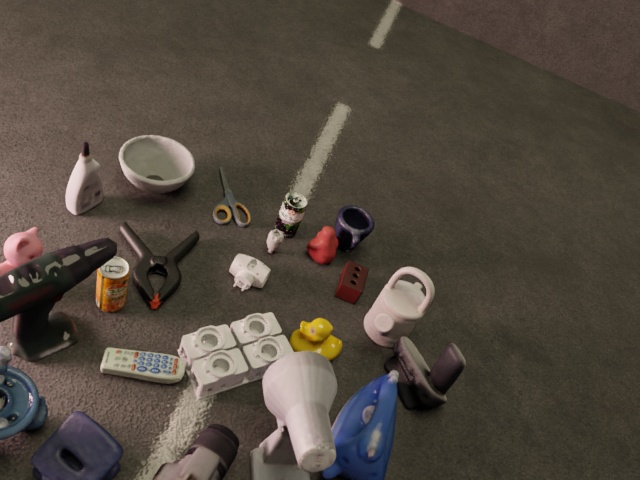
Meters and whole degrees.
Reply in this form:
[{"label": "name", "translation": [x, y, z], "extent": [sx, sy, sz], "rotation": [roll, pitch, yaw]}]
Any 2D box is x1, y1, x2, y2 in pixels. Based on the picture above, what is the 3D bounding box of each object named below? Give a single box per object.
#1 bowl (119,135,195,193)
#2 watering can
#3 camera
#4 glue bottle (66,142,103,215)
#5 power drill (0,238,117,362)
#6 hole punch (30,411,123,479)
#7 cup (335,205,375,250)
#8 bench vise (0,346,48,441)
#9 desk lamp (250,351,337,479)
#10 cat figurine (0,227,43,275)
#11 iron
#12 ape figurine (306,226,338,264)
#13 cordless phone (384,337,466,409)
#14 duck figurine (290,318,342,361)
[{"label": "bowl", "translation": [-0.375, -0.161, 1.311], "extent": [0.168, 0.074, 0.167], "rotation": [13, 45, -13]}, {"label": "watering can", "translation": [0.168, 0.137, 1.183], "extent": [0.101, 0.194, 0.173], "rotation": [23, 43, -2]}, {"label": "camera", "translation": [-0.166, 0.361, 0.885], "extent": [0.143, 0.101, 0.137], "rotation": [29, 43, 5]}, {"label": "glue bottle", "translation": [-0.477, -0.131, 1.165], "extent": [0.037, 0.173, 0.078], "rotation": [36, 44, 12]}, {"label": "power drill", "translation": [-0.444, 0.100, 0.932], "extent": [0.230, 0.208, 0.075], "rotation": [-25, 62, -39]}, {"label": "hole punch", "translation": [-0.355, 0.326, 0.841], "extent": [0.108, 0.091, 0.101], "rotation": [36, 44, 11]}, {"label": "cup", "translation": [0.073, -0.011, 1.354], "extent": [0.092, 0.095, 0.117], "rotation": [13, 45, -13]}, {"label": "bench vise", "translation": [-0.487, 0.229, 0.781], "extent": [0.208, 0.219, 0.121], "rotation": [-24, 61, -39]}, {"label": "desk lamp", "translation": [-0.035, 0.313, 0.908], "extent": [0.118, 0.213, 0.203], "rotation": [6, 46, -19]}, {"label": "cat figurine", "translation": [-0.545, 0.035, 1.015], "extent": [0.067, 0.117, 0.128], "rotation": [39, 45, 14]}, {"label": "iron", "translation": [0.099, 0.314, 1.020], "extent": [0.118, 0.141, 0.258], "rotation": [27, 43, 2]}, {"label": "ape figurine", "translation": [0.012, 0.005, 1.314], "extent": [0.078, 0.092, 0.076], "rotation": [4, 47, -21]}, {"label": "cordless phone", "translation": [0.215, 0.234, 1.117], "extent": [0.094, 0.185, 0.147], "rotation": [-11, 54, -32]}, {"label": "duck figurine", "translation": [-0.001, 0.191, 1.134], "extent": [0.104, 0.086, 0.077], "rotation": [18, 44, -8]}]
